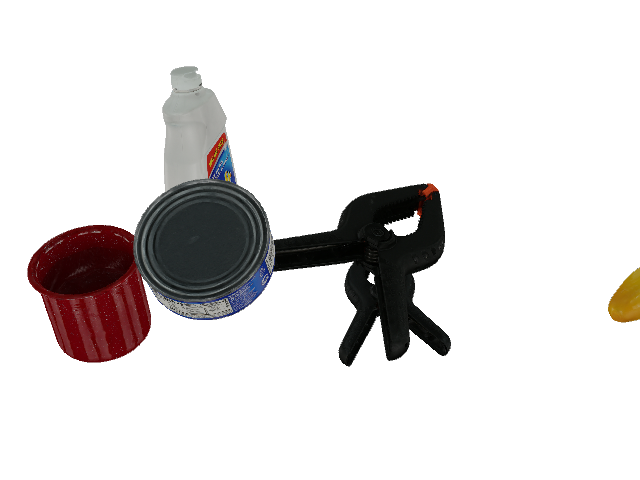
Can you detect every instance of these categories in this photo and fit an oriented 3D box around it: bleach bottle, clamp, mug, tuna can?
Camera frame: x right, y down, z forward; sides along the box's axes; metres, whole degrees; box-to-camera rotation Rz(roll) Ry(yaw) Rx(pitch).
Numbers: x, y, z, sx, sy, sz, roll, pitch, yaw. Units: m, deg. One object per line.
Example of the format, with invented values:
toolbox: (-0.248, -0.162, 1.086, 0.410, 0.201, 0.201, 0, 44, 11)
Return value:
bleach bottle: (-0.129, -0.056, 1.128, 0.068, 0.251, 0.102, 5, 27, 24)
clamp: (0.051, 0.014, 0.900, 0.165, 0.036, 0.209, 34, 44, 26)
clamp: (0.081, 0.070, 1.187, 0.120, 0.171, 0.039, 4, -43, -3)
mug: (-0.193, 0.040, 0.896, 0.093, 0.081, 0.117, -22, 41, -18)
tuna can: (-0.071, 0.006, 0.669, 0.086, 0.086, 0.034, 0, -28, 8)

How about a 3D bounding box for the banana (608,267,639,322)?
banana: (0.292, 0.023, 0.739, 0.198, 0.037, 0.069, -3, 34, 1)
